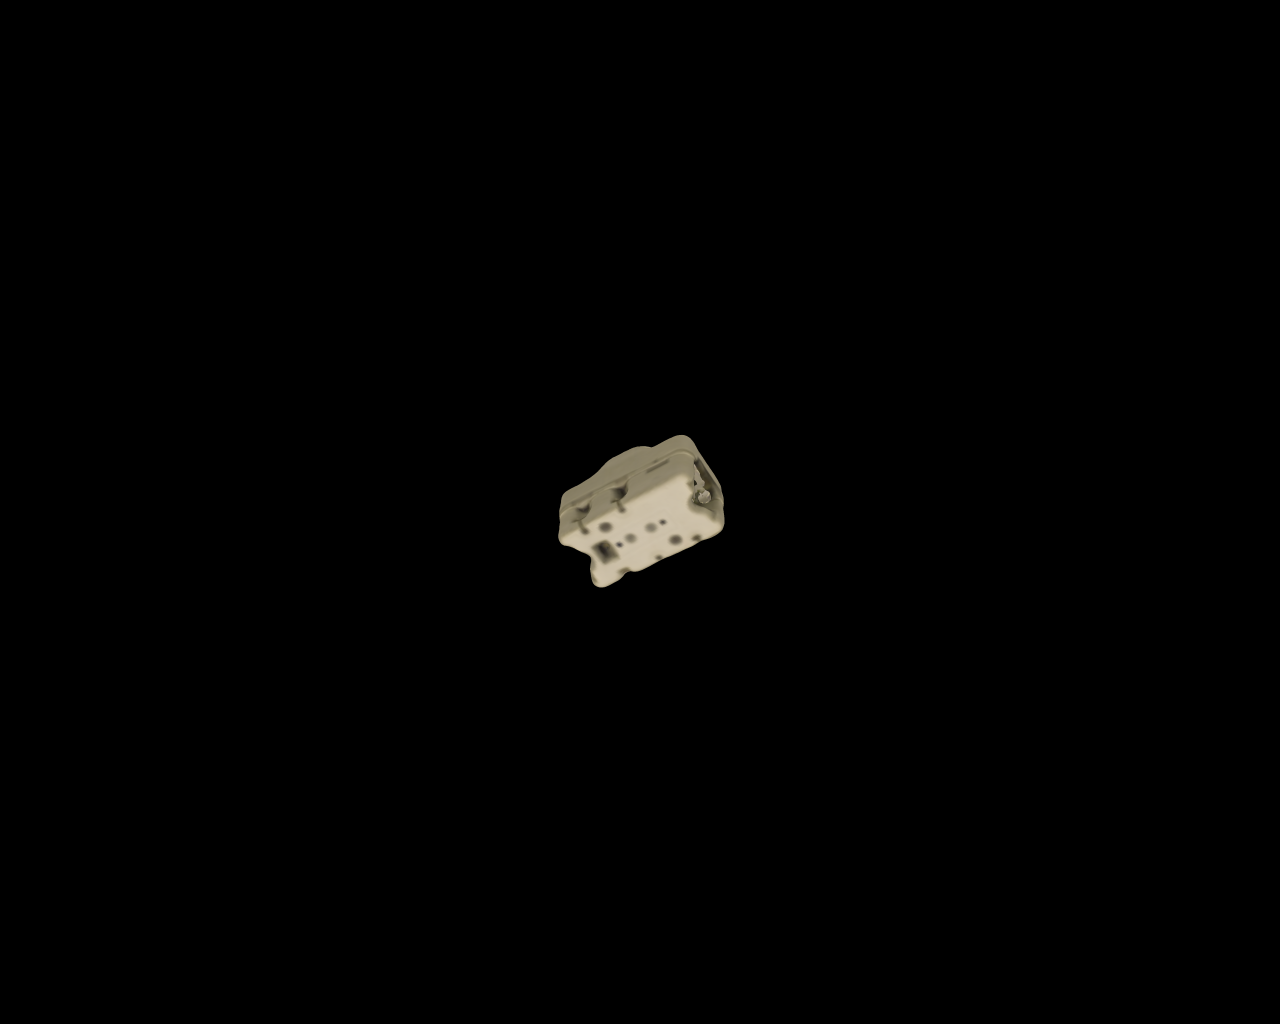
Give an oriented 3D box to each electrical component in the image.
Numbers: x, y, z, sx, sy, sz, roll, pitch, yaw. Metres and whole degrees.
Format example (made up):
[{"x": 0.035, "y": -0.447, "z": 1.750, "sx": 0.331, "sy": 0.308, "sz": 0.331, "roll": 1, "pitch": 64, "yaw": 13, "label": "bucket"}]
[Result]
[{"x": 0.001, "y": -0.003, "z": 0.650, "sx": 0.089, "sy": 0.050, "sz": 0.056, "roll": -26, "pitch": 30, "yaw": 17, "label": "electrical component"}]
